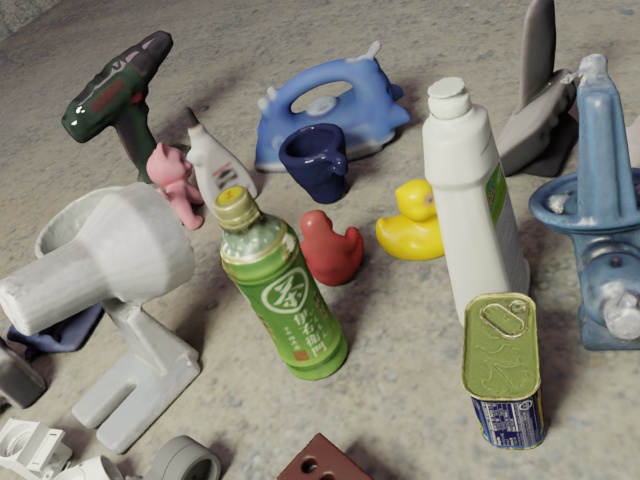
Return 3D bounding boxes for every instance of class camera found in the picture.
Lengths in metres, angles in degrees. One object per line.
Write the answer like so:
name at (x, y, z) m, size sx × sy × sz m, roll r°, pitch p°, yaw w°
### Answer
camera at (-0.434, 0.174, 0.688) m, size 0.142 × 0.101 × 0.137 m, roll 15°, pitch 53°, yaw 39°

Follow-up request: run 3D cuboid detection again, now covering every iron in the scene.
iron at (-0.003, -0.195, 0.855) m, size 0.258 × 0.142 × 0.118 m, roll -16°, pitch 39°, yaw 10°

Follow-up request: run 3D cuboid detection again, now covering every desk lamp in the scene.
desk lamp at (-0.209, 0.075, 0.595) m, size 0.117 × 0.214 × 0.203 m, roll 17°, pitch 54°, yaw 40°

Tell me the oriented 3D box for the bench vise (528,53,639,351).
bench vise at (0.247, -0.027, 0.470) m, size 0.121 × 0.220 × 0.207 m, roll -18°, pitch 39°, yaw 8°

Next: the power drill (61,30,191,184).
power drill at (-0.305, -0.211, 0.976) m, size 0.230 × 0.209 × 0.075 m, roll -40°, pitch 41°, yaw -19°

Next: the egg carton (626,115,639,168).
egg carton at (0.370, -0.081, 0.589) m, size 0.107 × 0.070 × 0.150 m, roll -32°, pitch 39°, yaw -10°

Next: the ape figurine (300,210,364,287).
ape figurine at (0.006, 0.002, 0.664) m, size 0.077 × 0.092 × 0.076 m, roll -6°, pitch 42°, yaw 22°

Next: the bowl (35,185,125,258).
bowl at (-0.331, -0.003, 0.859) m, size 0.167 × 0.075 × 0.167 m, roll -14°, pitch 40°, yaw 12°

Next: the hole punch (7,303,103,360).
hole punch at (-0.358, 0.090, 0.754) m, size 0.101 × 0.091 × 0.108 m, roll -7°, pitch 42°, yaw 21°

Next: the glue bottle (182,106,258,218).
glue bottle at (-0.152, -0.113, 0.812) m, size 0.037 × 0.173 × 0.078 m, roll 23°, pitch 58°, yaw 43°

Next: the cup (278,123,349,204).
cup at (0.009, -0.092, 0.768) m, size 0.092 × 0.095 × 0.117 m, roll -39°, pitch 41°, yaw -17°

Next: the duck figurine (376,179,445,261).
duck figurine at (0.110, -0.029, 0.651) m, size 0.104 × 0.086 × 0.077 m, roll -9°, pitch 41°, yaw 19°

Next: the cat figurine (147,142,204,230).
cat figurine at (-0.226, -0.089, 0.868) m, size 0.067 × 0.118 × 0.127 m, roll -17°, pitch 39°, yaw 9°

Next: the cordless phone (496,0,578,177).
cordless phone at (0.243, -0.178, 0.673) m, size 0.093 × 0.185 × 0.148 m, roll 8°, pitch 49°, yaw 34°
